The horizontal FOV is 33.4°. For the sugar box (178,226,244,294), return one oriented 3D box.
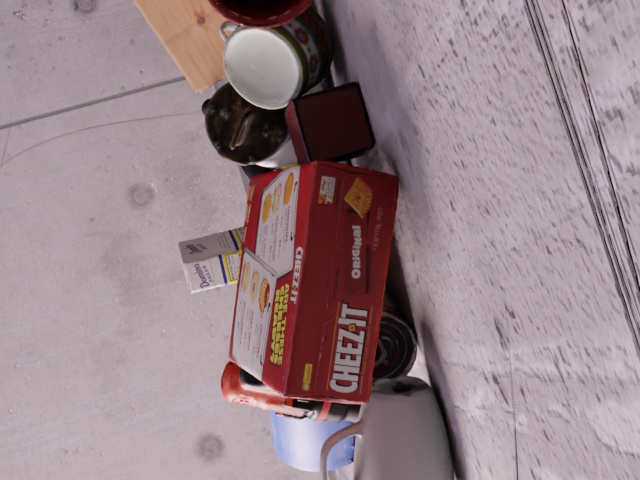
[{"bbox_3d":[-0.072,0.011,1.232,0.093,0.176,0.048,-124,19,-73],"label":"sugar box"}]

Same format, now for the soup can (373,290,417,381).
[{"bbox_3d":[0.036,0.074,0.899,0.102,0.068,0.068,-118,13,-67],"label":"soup can"}]

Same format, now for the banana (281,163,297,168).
[{"bbox_3d":[-0.030,-0.089,1.251,0.198,0.037,0.069,-114,10,-55],"label":"banana"}]

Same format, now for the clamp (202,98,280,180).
[{"bbox_3d":[-0.073,-0.094,1.308,0.164,0.036,0.210,38,-168,-25],"label":"clamp"}]

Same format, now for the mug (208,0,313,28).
[{"bbox_3d":[-0.047,-0.227,0.794,0.081,0.093,0.117,-105,14,-56],"label":"mug"}]

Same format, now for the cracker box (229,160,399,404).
[{"bbox_3d":[-0.011,0.030,0.827,0.214,0.072,0.164,-178,95,-74],"label":"cracker box"}]

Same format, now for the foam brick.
[{"bbox_3d":[0.006,-0.085,0.822,0.078,0.053,0.051,172,82,-85],"label":"foam brick"}]

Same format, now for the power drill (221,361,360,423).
[{"bbox_3d":[0.008,0.132,1.039,0.188,0.184,0.057,123,154,-60],"label":"power drill"}]

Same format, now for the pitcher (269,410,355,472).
[{"bbox_3d":[-0.001,0.161,1.308,0.145,0.149,0.243,-87,-9,-54],"label":"pitcher"}]

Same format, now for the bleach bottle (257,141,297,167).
[{"bbox_3d":[-0.065,-0.163,1.251,0.251,0.068,0.102,-116,19,-71],"label":"bleach bottle"}]

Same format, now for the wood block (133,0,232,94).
[{"bbox_3d":[-0.115,-0.244,0.911,0.206,0.091,0.090,57,-144,-14],"label":"wood block"}]
